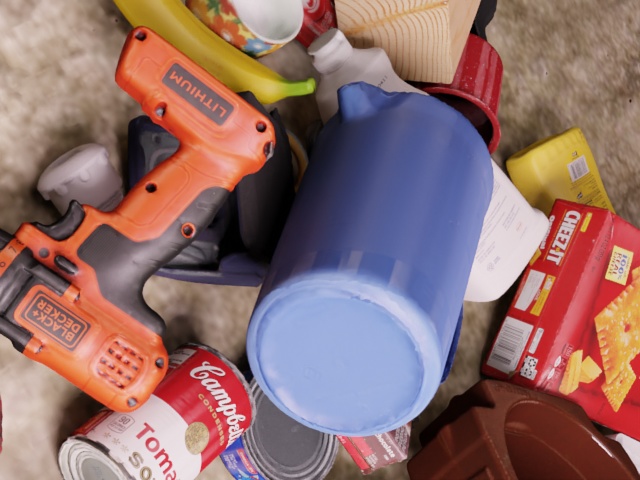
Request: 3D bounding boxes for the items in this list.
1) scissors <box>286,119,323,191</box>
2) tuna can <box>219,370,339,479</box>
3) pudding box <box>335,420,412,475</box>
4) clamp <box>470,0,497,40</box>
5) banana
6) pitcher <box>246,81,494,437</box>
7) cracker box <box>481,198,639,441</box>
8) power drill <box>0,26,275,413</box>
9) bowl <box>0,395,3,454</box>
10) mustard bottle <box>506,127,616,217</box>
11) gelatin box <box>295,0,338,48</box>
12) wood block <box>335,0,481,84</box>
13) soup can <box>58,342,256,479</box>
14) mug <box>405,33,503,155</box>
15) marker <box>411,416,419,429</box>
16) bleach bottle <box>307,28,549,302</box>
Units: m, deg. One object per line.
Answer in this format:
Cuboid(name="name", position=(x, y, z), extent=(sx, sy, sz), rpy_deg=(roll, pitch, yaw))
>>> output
Cuboid(name="scissors", position=(-0.005, 0.001, 0.791), extent=(0.096, 0.016, 0.202), rpy_deg=(14, 69, -42))
Cuboid(name="tuna can", position=(-0.029, 0.125, 0.714), extent=(0.086, 0.034, 0.086), rpy_deg=(17, 64, -39))
Cuboid(name="pudding box", position=(0.027, 0.092, 0.736), extent=(0.090, 0.039, 0.113), rpy_deg=(56, 20, -18))
Cuboid(name="clamp", position=(0.133, -0.204, 0.981), extent=(0.120, 0.039, 0.171), rpy_deg=(44, 50, -25))
Cuboid(name="banana", position=(-0.094, -0.153, 0.729), extent=(0.197, 0.070, 0.037), rpy_deg=(39, 34, -15))
Cuboid(name="pitcher", position=(0.040, 0.018, 0.669), extent=(0.149, 0.145, 0.242), rpy_deg=(24, 31, -1))
Cuboid(name="cracker box", position=(0.261, 0.081, 0.933), extent=(0.213, 0.072, 0.164), rpy_deg=(26, 87, -34))
Cuboid(name="power drill", position=(-0.129, -0.024, 0.597), extent=(0.184, 0.057, 0.187), rpy_deg=(36, 80, -8))
Cuboid(name="bowl", position=(-0.222, 0.087, 0.531), extent=(0.161, 0.055, 0.162), rpy_deg=(16, 65, -38))
Cuboid(name="mustard bottle", position=(0.245, -0.005, 1.001), extent=(0.096, 0.058, 0.191), rpy_deg=(-27, 95, -44))
Cuboid(name="gelatin box", position=(-0.009, -0.204, 0.853), extent=(0.073, 0.030, 0.089), rpy_deg=(40, 52, -26))
Cuboid(name="wood block", position=(0.086, -0.231, 0.880), extent=(0.090, 0.091, 0.206), rpy_deg=(79, 26, -46))
Cuboid(name="soup can", position=(-0.095, 0.115, 0.631), extent=(0.102, 0.069, 0.068), rpy_deg=(-39, 103, -43))
Cuboid(name="mug", position=(0.098, -0.125, 0.892), extent=(0.117, 0.093, 0.081), rpy_deg=(22, 53, -9))
Cuboid(name="marker", position=(0.062, 0.086, 0.824), extent=(0.020, 0.020, 0.121), rpy_deg=(10, 68, -41))
Cuboid(name="bleach bottle", position=(0.079, -0.067, 0.838), extent=(0.250, 0.068, 0.102), rpy_deg=(49, 64, -27))
